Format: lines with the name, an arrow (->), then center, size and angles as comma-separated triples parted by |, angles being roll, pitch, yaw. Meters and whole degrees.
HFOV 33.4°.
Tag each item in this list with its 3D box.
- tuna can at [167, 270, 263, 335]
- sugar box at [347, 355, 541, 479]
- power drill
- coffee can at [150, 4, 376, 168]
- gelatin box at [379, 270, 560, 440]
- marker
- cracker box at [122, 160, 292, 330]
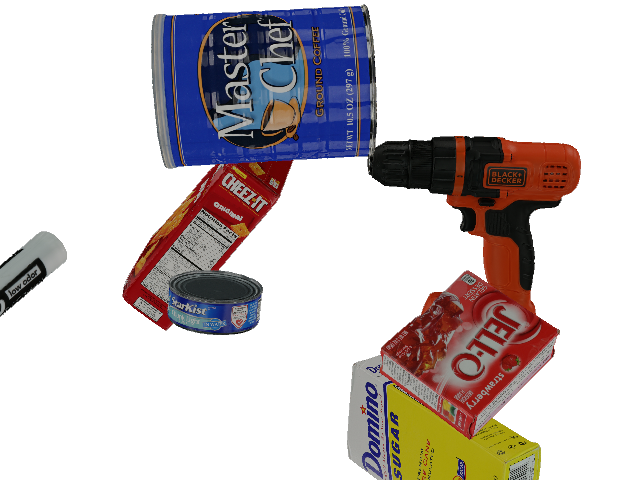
tuna can -> -0.096, 0.056, 0.971 | 0.086, 0.034, 0.086 | 6, 16, -2
sugar box -> 0.090, 0.166, 0.835 | 0.048, 0.093, 0.176 | -13, 25, -37
power drill -> 0.131, -0.003, 0.955 | 0.184, 0.188, 0.057 | 2, 26, 2
coffee can -> -0.037, -0.103, 0.716 | 0.140, 0.103, 0.103 | -3, 0, -2
gelatin box -> 0.092, 0.068, 0.658 | 0.073, 0.030, 0.089 | 35, 58, 28
marker -> -0.162, 0.037, 0.483 | 0.020, 0.020, 0.121 | 0, 34, 39
cracker box -> -0.121, -0.026, 1.184 | 0.072, 0.214, 0.164 | 37, 25, -11
